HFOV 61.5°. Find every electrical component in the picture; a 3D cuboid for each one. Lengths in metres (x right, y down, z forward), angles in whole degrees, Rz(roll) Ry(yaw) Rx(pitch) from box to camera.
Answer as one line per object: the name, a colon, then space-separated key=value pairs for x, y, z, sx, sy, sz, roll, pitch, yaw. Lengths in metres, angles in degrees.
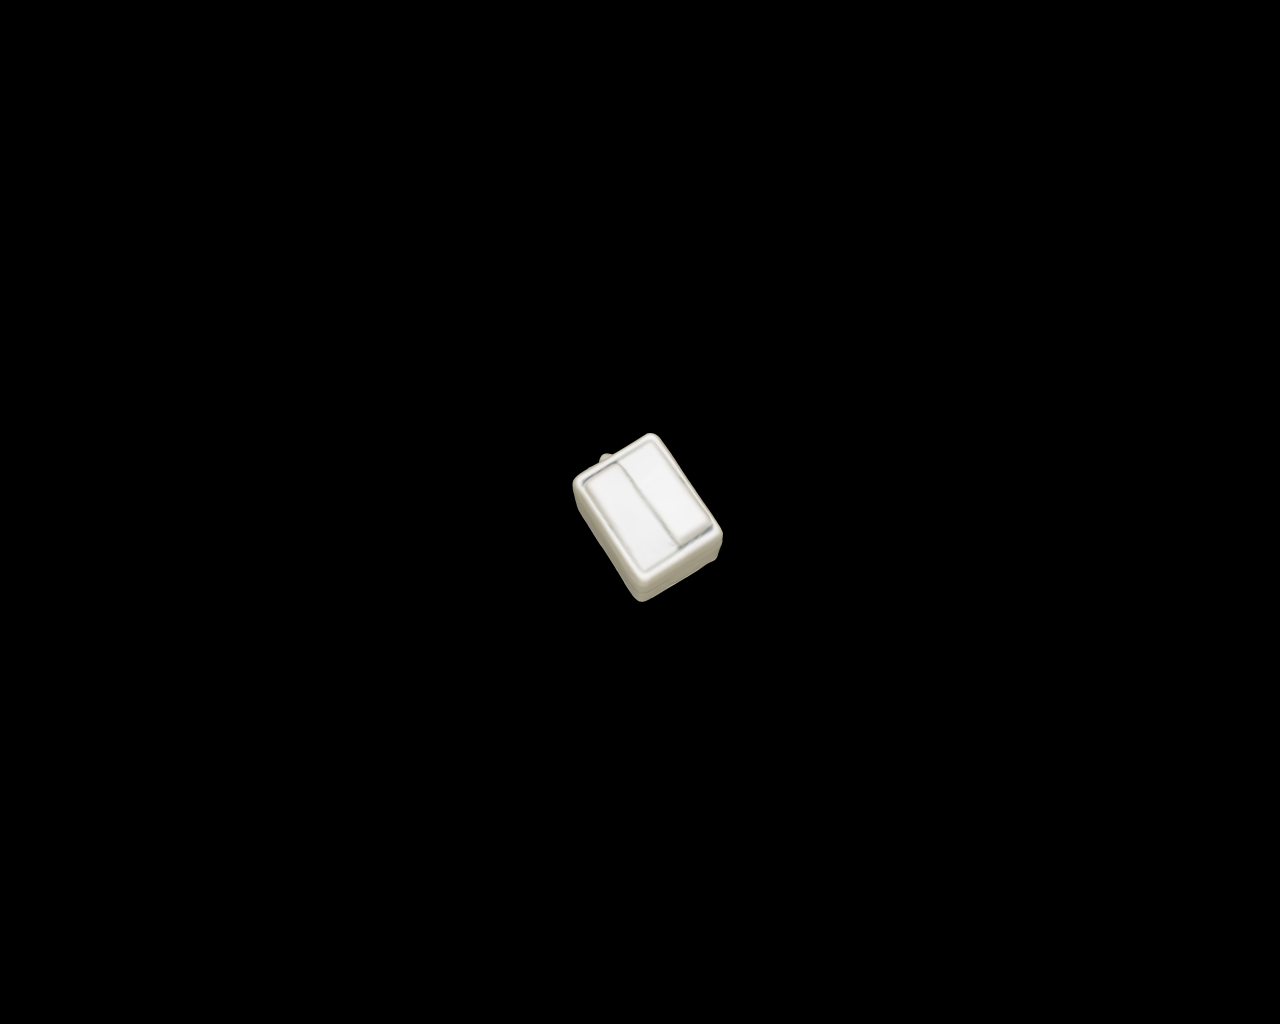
electrical component: x=0.001 y=-0.003 z=0.650 sx=0.062 sy=0.096 sz=0.061 roll=-30 pitch=-15 yaw=-9
